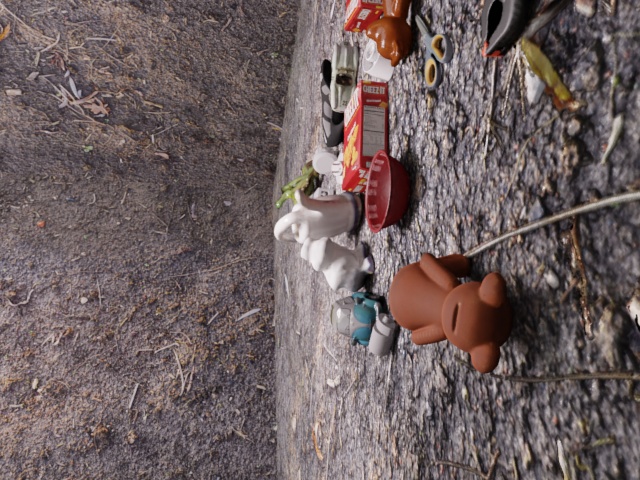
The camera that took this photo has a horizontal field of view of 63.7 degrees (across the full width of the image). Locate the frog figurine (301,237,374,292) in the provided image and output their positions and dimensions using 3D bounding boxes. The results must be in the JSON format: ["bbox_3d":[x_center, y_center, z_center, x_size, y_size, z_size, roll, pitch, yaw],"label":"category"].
[{"bbox_3d":[0.033,0.057,1.204,0.120,0.159,0.141,102,166,-47],"label":"frog figurine"}]

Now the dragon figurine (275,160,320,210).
[{"bbox_3d":[-0.040,-0.227,1.927,0.238,0.121,0.420,-40,24,46],"label":"dragon figurine"}]

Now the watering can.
[{"bbox_3d":[0.004,-0.064,1.263,0.342,0.225,0.105,125,127,-69],"label":"watering can"}]
